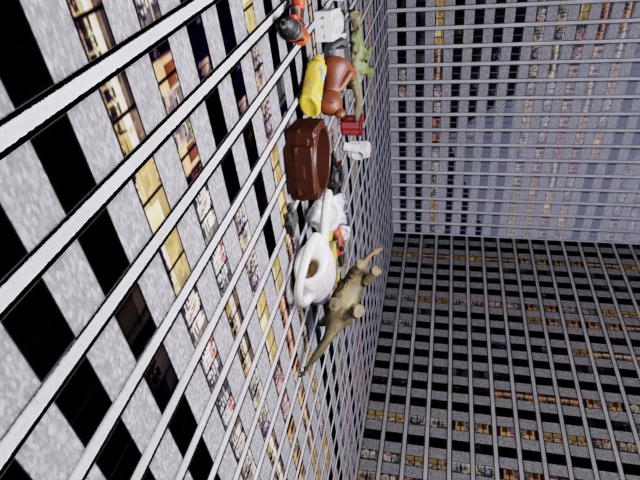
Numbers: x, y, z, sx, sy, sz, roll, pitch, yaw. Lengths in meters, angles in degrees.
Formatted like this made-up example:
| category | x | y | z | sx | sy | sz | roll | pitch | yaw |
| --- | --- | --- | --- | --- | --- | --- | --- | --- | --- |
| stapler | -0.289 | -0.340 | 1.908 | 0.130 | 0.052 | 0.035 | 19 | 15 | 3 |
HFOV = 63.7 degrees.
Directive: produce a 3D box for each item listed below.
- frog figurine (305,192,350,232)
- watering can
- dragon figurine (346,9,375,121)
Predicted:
| category | x | y | z | sx | sy | sz | roll | pitch | yaw |
| --- | --- | --- | --- | --- | --- | --- | --- | --- | --- |
| frog figurine | 0.005 | -0.081 | 1.613 | 0.161 | 0.124 | 0.134 | -19 | 127 | -37 |
| watering can | -0.002 | 0.045 | 1.496 | 0.220 | 0.104 | 0.354 | 72 | 33 | -59 |
| dragon figurine | 0.130 | -0.680 | 1.934 | 0.240 | 0.122 | 0.416 | 49 | 39 | -68 |
